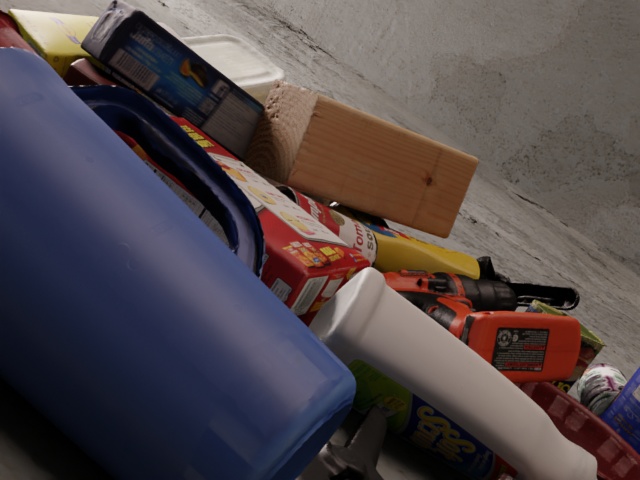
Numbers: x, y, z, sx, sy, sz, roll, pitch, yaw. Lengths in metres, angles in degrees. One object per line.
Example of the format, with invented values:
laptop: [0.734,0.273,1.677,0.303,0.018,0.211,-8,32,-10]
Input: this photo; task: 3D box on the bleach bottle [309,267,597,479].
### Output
bleach bottle: [0.106,0.123,0.746,0.250,0.103,0.068,34,57,-7]

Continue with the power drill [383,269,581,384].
power drill: [0.132,0.069,0.906,0.184,0.057,0.188,1,9,-28]

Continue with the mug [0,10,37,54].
mug: [-0.227,-0.096,0.757,0.081,0.093,0.117,45,-20,19]

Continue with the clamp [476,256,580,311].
clamp: [0.200,0.057,1.153,0.120,0.039,0.171,24,-12,-4]

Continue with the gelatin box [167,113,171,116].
gelatin box: [-0.143,-0.095,1.047,0.089,0.030,0.073,35,12,4]

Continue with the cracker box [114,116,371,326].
cracker box: [-0.081,-0.015,0.832,0.214,0.072,0.164,37,13,14]

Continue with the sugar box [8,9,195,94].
sugar box: [-0.210,-0.183,1.049,0.175,0.048,0.093,-7,41,-39]

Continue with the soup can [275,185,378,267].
soup can: [-0.006,0.001,0.958,0.102,0.068,0.069,25,16,-36]

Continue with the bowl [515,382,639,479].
bowl: [0.196,0.173,0.866,0.162,0.055,0.162,32,14,-9]

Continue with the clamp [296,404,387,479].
clamp: [-0.004,0.127,0.592,0.164,0.036,0.210,28,15,-24]

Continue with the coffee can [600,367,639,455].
coffee can: [0.316,0.171,0.978,0.102,0.140,0.103,32,14,-9]

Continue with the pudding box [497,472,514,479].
pudding box: [0.134,0.198,0.668,0.090,0.039,0.113,37,13,13]

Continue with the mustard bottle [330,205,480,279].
mustard bottle: [0.058,0.011,1.056,0.191,0.058,0.096,21,5,-4]

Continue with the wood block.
wood block: [0.042,-0.077,1.051,0.205,0.091,0.090,18,7,-35]

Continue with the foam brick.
foam brick: [-0.196,-0.117,0.950,0.078,0.053,0.051,33,14,-11]

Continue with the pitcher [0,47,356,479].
pitcher: [-0.096,0.024,0.521,0.243,0.149,0.145,41,4,13]

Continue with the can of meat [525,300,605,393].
can of meat: [0.229,0.116,1.083,0.101,0.084,0.057,23,17,-41]
